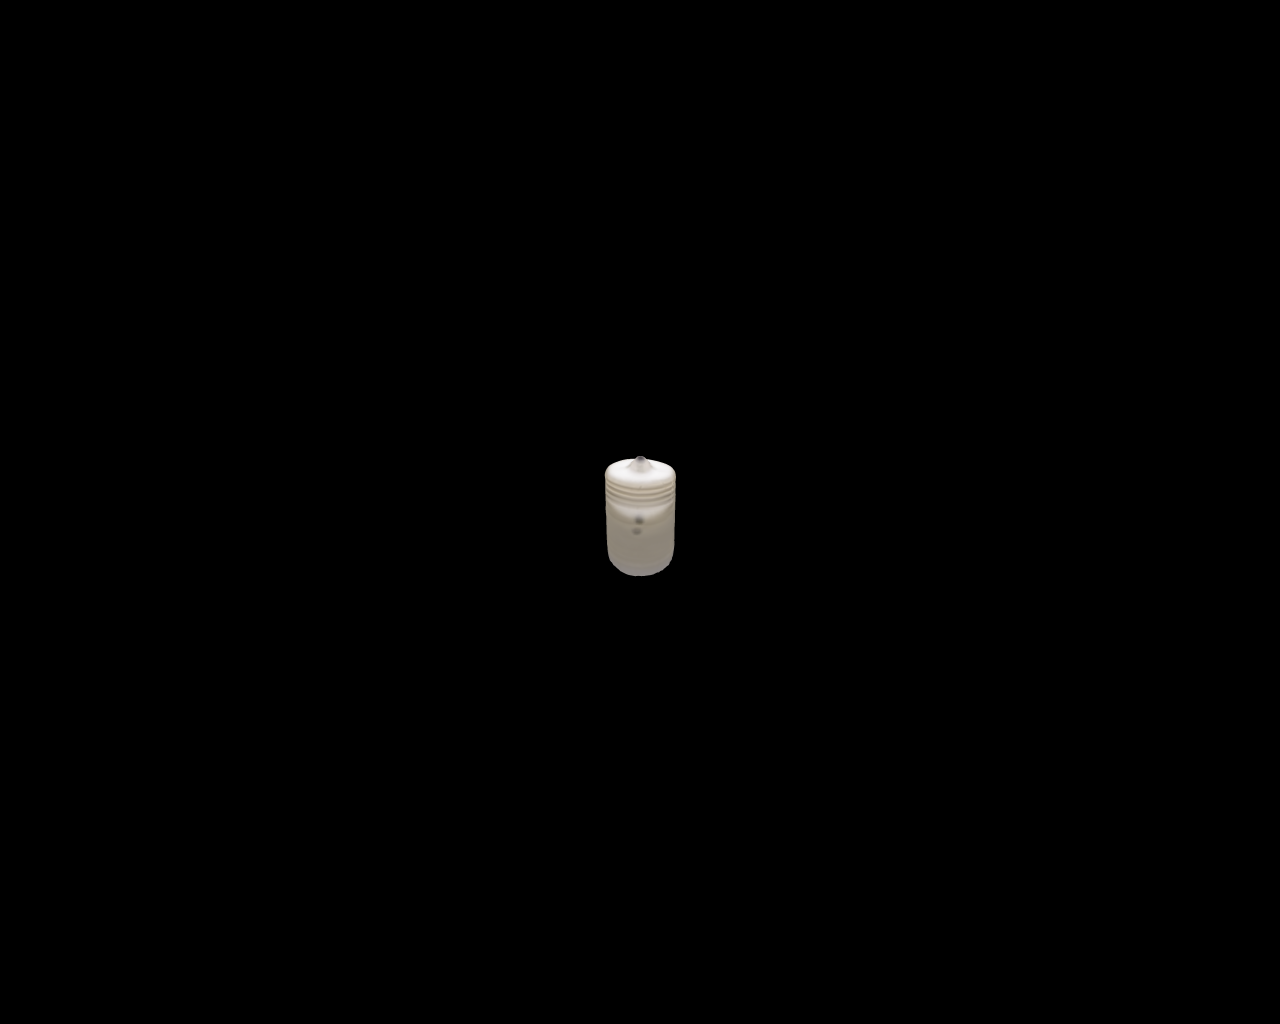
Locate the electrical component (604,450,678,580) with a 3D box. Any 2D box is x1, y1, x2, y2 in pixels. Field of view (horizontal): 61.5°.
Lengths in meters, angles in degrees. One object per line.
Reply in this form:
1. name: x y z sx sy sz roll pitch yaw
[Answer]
1. electrical component: 0.001 -0.003 0.650 0.043 0.080 0.043 0 40 0
